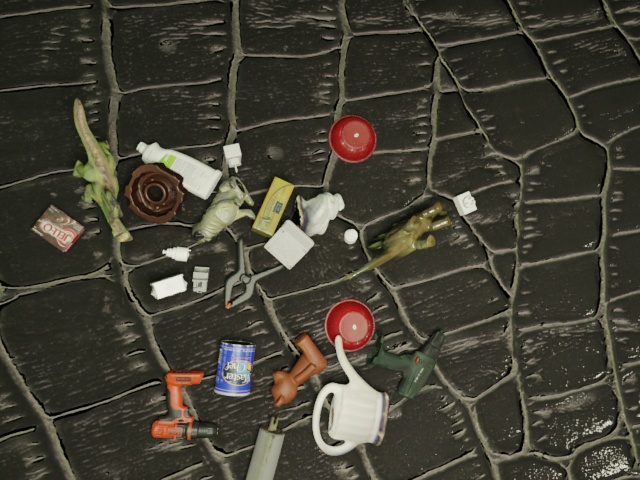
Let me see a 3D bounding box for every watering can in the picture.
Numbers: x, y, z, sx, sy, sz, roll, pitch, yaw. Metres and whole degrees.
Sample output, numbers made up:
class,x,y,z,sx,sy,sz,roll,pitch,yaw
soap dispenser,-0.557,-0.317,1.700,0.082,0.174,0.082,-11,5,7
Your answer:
class,x,y,z,sx,sy,sz,roll,pitch,yaw
watering can,0.102,0.468,1.519,0.224,0.104,0.348,12,89,-9

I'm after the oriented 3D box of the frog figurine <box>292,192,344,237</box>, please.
class,x,y,z,sx,sy,sz,roll,pitch,yaw
frog figurine,0.005,-0.079,1.577,0.160,0.125,0.135,-6,118,-19

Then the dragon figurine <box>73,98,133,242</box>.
class,x,y,z,sx,sy,sz,roll,pitch,yaw
dragon figurine,-0.582,-0.156,1.398,0.123,0.400,0.246,-26,49,-26
